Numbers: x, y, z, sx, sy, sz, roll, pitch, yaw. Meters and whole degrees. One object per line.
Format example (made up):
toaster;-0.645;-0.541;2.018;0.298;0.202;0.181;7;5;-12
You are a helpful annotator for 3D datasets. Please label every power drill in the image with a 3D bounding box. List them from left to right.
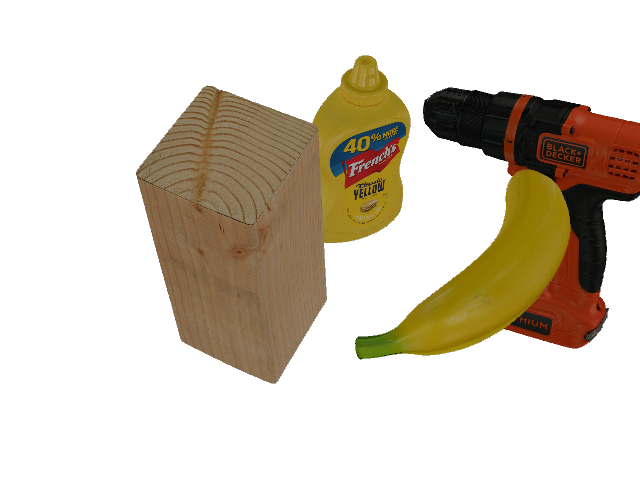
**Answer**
power drill;0.160;-0.020;0.817;0.185;0.188;0.057;17;34;26

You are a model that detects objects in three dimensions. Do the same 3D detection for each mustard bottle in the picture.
mustard bottle;0.035;-0.086;0.972;0.096;0.192;0.058;-19;50;-20

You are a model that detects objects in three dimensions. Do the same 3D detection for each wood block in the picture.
wood block;-0.056;0.003;0.762;0.090;0.090;0.206;23;-31;18

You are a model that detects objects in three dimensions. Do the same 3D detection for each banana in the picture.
banana;0.097;0.008;0.581;0.070;0.037;0.197;15;36;32
